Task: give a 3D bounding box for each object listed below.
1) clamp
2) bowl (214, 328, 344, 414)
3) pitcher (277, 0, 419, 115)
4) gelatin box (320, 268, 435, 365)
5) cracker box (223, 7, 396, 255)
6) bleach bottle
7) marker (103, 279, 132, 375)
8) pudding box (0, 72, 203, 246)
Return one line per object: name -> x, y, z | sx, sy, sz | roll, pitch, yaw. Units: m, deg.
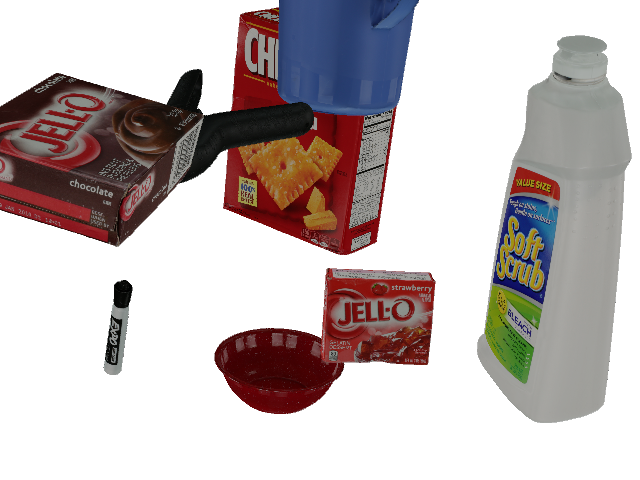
clamp -> -0.101, -0.082, 0.767 | 0.120, 0.039, 0.171 | 22, 34, 39
bowl -> -0.052, 0.169, 1.332 | 0.162, 0.055, 0.162 | 4, 22, -2
pitcher -> 0.031, -0.230, 0.889 | 0.145, 0.243, 0.149 | 8, 18, 11
gelatin box -> 0.046, 0.063, 0.873 | 0.089, 0.073, 0.030 | 2, 15, -3
cracker box -> -0.013, -0.111, 1.081 | 0.164, 0.214, 0.071 | 23, 29, 31
bleach bottle -> 0.150, -0.009, 0.682 | 0.068, 0.251, 0.103 | -11, 32, -14
marker -> -0.209, 0.090, 1.105 | 0.020, 0.121, 0.020 | 10, 35, -7
pudding box -> -0.121, -0.045, 0.549 | 0.090, 0.039, 0.113 | 17, 25, 6
